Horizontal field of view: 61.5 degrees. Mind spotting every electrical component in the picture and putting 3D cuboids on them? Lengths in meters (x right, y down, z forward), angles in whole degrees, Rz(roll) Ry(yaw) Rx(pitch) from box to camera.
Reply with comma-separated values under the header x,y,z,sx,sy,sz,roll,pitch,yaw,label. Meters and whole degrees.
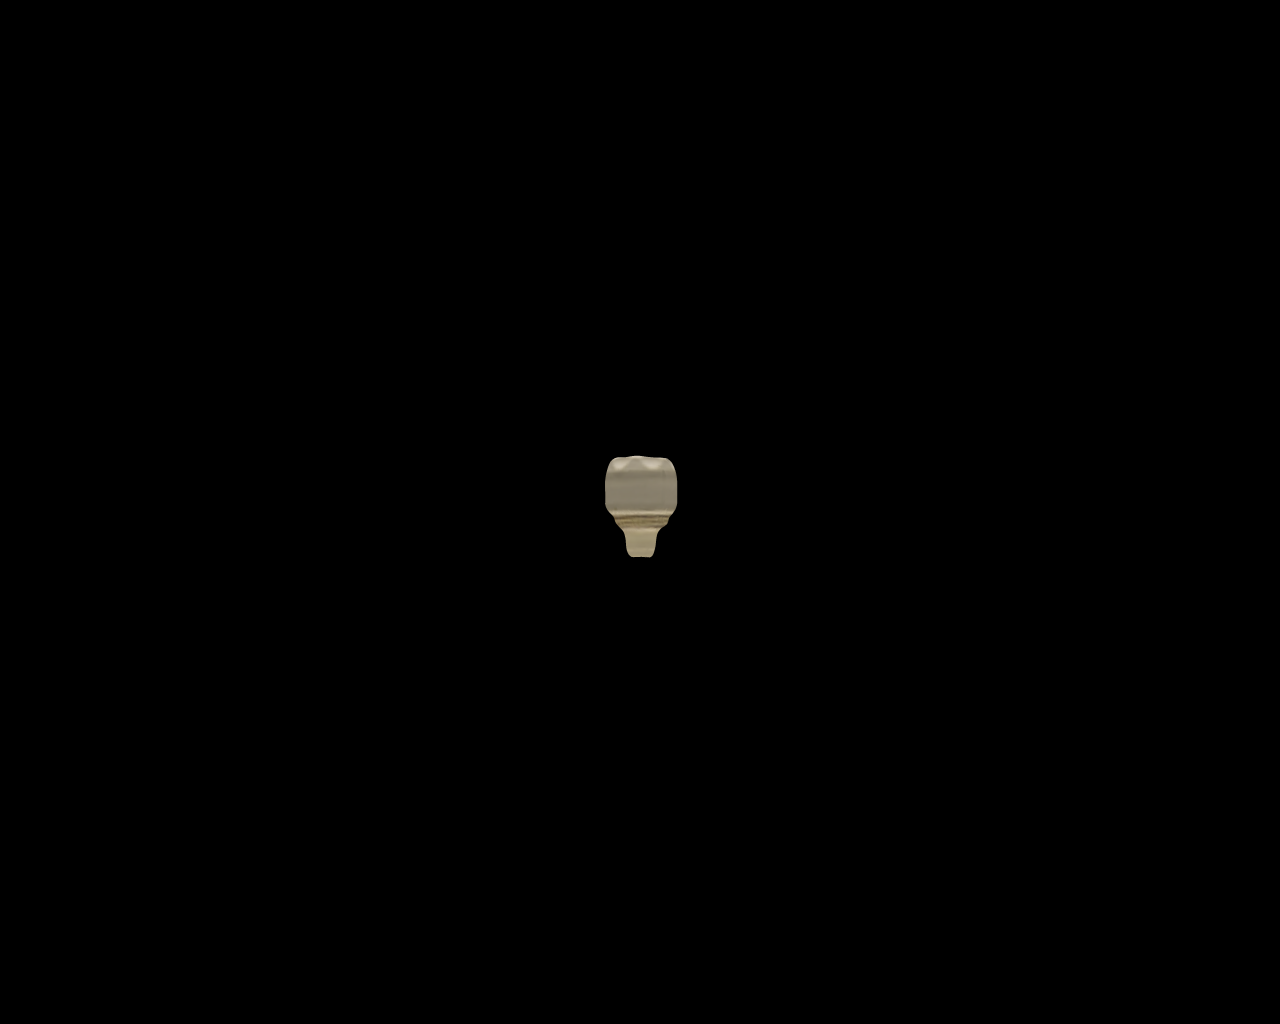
x,y,z,sx,sy,sz,roll,pitch,yaw,label
0.001,-0.003,0.650,0.043,0.062,0.043,0,-2,0,electrical component
